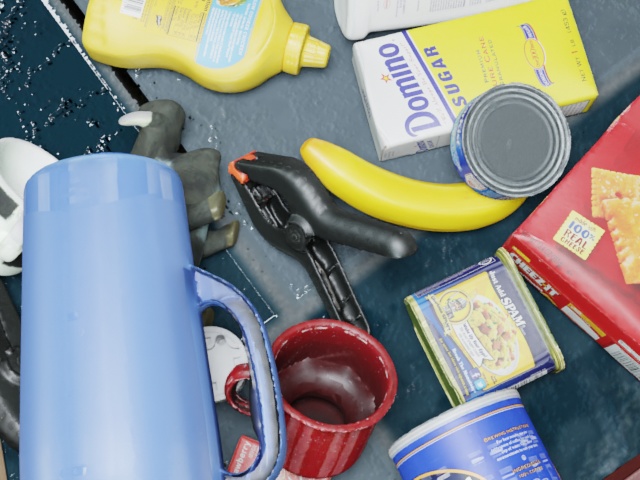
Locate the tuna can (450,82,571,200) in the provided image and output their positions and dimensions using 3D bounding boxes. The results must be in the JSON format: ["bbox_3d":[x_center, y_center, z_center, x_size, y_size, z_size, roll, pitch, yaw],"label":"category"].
[{"bbox_3d":[0.142,-0.073,0.802,0.086,0.034,0.086,1,87,-12],"label":"tuna can"}]

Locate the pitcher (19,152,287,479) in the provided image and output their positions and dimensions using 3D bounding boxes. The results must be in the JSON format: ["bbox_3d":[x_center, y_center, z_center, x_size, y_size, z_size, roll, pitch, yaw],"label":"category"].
[{"bbox_3d":[-0.123,0.070,0.698,0.149,0.145,0.243,6,69,-37],"label":"pitcher"}]

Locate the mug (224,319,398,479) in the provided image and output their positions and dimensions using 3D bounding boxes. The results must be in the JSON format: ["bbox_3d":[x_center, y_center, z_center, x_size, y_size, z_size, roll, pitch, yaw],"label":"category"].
[{"bbox_3d":[-0.011,0.115,0.762,0.117,0.082,0.093,9,48,-6],"label":"mug"}]

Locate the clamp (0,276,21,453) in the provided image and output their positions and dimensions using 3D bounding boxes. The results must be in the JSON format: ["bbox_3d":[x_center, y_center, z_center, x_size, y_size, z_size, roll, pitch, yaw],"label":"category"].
[{"bbox_3d":[-0.230,0.100,0.767,0.210,0.164,0.036,42,124,2],"label":"clamp"}]

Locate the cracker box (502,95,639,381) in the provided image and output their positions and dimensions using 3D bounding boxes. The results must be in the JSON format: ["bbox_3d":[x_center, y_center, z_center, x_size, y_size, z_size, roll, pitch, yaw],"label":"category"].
[{"bbox_3d":[0.269,-0.017,0.813,0.164,0.072,0.213,43,80,8],"label":"cracker box"}]

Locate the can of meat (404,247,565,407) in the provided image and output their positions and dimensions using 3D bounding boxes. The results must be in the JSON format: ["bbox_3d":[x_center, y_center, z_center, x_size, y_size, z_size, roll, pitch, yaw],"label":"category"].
[{"bbox_3d":[0.121,0.070,0.801,0.084,0.057,0.102,-25,78,-4],"label":"can of meat"}]

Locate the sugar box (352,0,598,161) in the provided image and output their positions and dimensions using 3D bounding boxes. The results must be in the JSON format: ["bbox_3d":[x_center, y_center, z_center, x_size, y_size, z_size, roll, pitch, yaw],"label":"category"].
[{"bbox_3d":[0.121,-0.130,0.853,0.176,0.048,0.093,-14,78,-4],"label":"sugar box"}]

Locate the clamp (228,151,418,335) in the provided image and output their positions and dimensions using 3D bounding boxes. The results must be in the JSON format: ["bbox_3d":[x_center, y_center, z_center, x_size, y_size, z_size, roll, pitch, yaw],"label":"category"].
[{"bbox_3d":[-0.005,0.001,0.810,0.172,0.120,0.039,39,40,28],"label":"clamp"}]

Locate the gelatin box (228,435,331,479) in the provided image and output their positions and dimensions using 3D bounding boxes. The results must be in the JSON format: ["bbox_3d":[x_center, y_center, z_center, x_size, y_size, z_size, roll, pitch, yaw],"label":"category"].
[{"bbox_3d":[-0.040,0.199,0.783,0.073,0.030,0.089,21,77,5],"label":"gelatin box"}]

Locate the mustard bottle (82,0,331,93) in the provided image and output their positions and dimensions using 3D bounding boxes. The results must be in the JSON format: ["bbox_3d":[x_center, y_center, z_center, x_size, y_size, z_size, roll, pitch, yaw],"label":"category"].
[{"bbox_3d":[-0.086,-0.170,0.855,0.191,0.058,0.096,14,77,3],"label":"mustard bottle"}]

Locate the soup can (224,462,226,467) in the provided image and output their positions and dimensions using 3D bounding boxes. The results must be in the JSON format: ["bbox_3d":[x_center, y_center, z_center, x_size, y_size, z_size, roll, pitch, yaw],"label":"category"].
[{"bbox_3d":[-0.117,0.196,0.765,0.068,0.068,0.102,22,77,5],"label":"soup can"}]

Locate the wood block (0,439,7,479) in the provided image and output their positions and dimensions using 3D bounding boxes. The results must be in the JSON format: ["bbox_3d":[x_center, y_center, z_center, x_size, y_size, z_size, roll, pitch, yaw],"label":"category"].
[{"bbox_3d":[-0.262,0.247,0.741,0.090,0.091,0.206,-12,78,-2],"label":"wood block"}]

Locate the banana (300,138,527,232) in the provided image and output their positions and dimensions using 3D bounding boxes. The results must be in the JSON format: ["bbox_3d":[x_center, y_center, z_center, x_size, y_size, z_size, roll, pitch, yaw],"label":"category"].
[{"bbox_3d":[0.081,-0.041,0.825,0.197,0.037,0.069,0,86,-12],"label":"banana"}]

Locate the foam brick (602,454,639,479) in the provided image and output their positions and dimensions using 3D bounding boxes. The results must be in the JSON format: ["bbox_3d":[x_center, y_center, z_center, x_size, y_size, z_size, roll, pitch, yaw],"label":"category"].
[{"bbox_3d":[0.225,0.197,0.774,0.078,0.051,0.053,-32,80,-7],"label":"foam brick"}]

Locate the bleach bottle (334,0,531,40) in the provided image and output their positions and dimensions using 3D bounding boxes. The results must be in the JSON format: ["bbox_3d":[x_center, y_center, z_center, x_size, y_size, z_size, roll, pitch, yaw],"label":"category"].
[{"bbox_3d":[0.140,-0.223,0.858,0.250,0.102,0.068,-6,39,-8],"label":"bleach bottle"}]

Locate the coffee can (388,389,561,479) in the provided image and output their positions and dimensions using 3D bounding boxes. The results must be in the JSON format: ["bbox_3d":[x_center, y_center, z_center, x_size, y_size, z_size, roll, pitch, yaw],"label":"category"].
[{"bbox_3d":[0.123,0.188,0.739,0.102,0.103,0.140,-24,70,-6],"label":"coffee can"}]
